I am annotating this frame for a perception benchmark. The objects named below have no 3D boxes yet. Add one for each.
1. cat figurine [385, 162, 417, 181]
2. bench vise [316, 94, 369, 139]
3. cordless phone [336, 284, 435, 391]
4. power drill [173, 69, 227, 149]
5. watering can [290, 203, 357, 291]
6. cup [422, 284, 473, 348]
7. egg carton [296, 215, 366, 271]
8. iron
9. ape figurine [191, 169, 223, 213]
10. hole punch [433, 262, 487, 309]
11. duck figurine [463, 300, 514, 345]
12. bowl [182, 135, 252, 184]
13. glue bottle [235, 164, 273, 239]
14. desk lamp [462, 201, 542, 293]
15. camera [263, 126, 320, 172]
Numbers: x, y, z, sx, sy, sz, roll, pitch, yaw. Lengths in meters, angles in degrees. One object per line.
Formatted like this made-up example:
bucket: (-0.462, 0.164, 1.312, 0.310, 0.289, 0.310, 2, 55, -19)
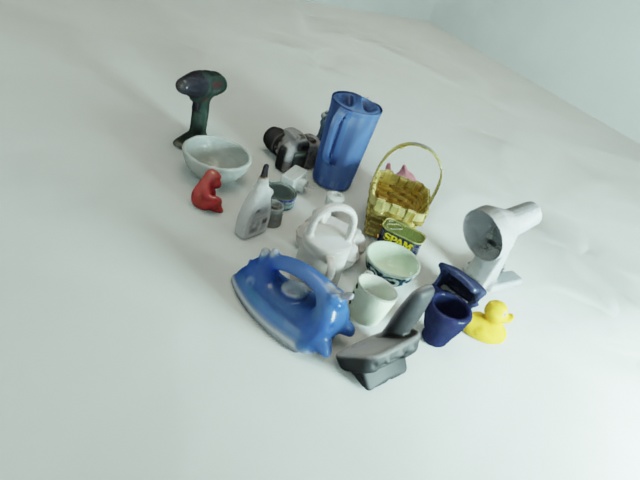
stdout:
cat figurine: (0.209, -0.158, 1.538, 0.067, 0.118, 0.127, -5, 40, -33)
bench vise: (0.057, -0.326, 1.611, 0.206, 0.220, 0.122, 39, 38, 28)
cordless phone: (0.117, 0.153, 0.975, 0.148, 0.185, 0.094, -19, 48, -44)
power drill: (-0.308, -0.331, 1.441, 0.075, 0.208, 0.230, 22, 33, 4)
watering can: (0.008, 0.004, 1.128, 0.101, 0.194, 0.172, -6, 41, -34)
cup: (0.230, 0.152, 1.117, 0.092, 0.095, 0.117, 0, 38, -27)
egg carton: (0.025, 0.001, 1.256, 0.150, 0.069, 0.107, 26, 33, 10)
iron: (-0.052, 0.088, 1.023, 0.257, 0.141, 0.119, 33, 35, 20)
ape figurine: (-0.242, -0.114, 1.264, 0.076, 0.092, 0.077, 12, 33, -10)
hole punch: (0.302, 0.094, 1.243, 0.101, 0.091, 0.108, -19, 49, -44)
duck figurine: (0.346, 0.159, 1.176, 0.104, 0.086, 0.077, 18, 33, -1)
bowl: (-0.251, -0.182, 1.375, 0.167, 0.075, 0.167, 14, 33, -9)
glue bottle: (-0.130, -0.084, 1.205, 0.037, 0.173, 0.078, 37, 37, 25)
desk lamp: (0.408, 0.009, 1.309, 0.204, 0.213, 0.117, -9, 42, -36)
camera: (-0.078, -0.263, 1.560, 0.144, 0.101, 0.136, -17, 47, -42)
